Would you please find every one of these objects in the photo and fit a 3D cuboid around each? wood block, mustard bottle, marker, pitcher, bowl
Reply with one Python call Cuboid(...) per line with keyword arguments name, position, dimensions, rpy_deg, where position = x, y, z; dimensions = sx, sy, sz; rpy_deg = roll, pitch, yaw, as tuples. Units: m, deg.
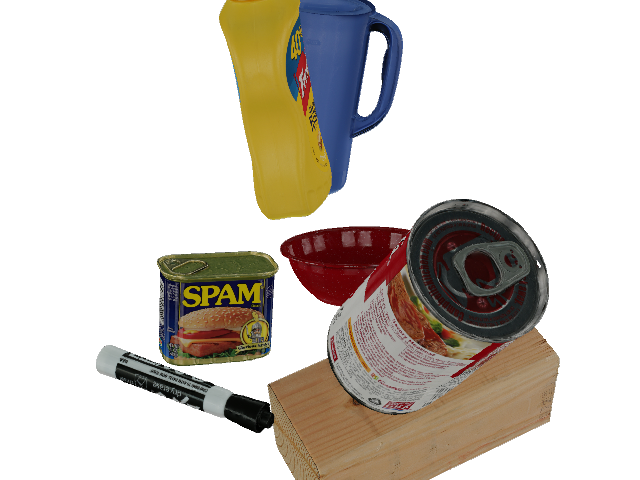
Cuboid(name="wood block", position=(0.073, 0.127, 0.837), dimensions=(0.205, 0.090, 0.091), rpy_deg=(-22, 48, -16))
Cuboid(name="mustard bottle", position=(-0.035, -0.118, 0.771), dimensions=(0.058, 0.191, 0.096), rpy_deg=(-5, 29, 11))
Cuboid(name="marker", position=(-0.082, 0.090, 0.647), dimensions=(0.121, 0.020, 0.020), rpy_deg=(16, 6, 22))
Cuboid(name="pitcher", position=(0.000, -0.180, 1.319), dimensions=(0.144, 0.243, 0.149), rpy_deg=(-9, 29, -28))
Cuboid(name="bowl", position=(0.040, 0.029, 1.096), dimensions=(0.162, 0.055, 0.162), rpy_deg=(-2, 14, 0))

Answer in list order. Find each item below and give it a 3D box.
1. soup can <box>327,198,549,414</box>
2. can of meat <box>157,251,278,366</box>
Cuboid(name="soup can", position=(0.051, 0.035, 0.498), dimensions=(0.068, 0.068, 0.102), rpy_deg=(0, -27, -23))
Cuboid(name="can of meat", position=(-0.091, 0.059, 0.928), dimensions=(0.102, 0.084, 0.057), rpy_deg=(-2, 19, -18))
